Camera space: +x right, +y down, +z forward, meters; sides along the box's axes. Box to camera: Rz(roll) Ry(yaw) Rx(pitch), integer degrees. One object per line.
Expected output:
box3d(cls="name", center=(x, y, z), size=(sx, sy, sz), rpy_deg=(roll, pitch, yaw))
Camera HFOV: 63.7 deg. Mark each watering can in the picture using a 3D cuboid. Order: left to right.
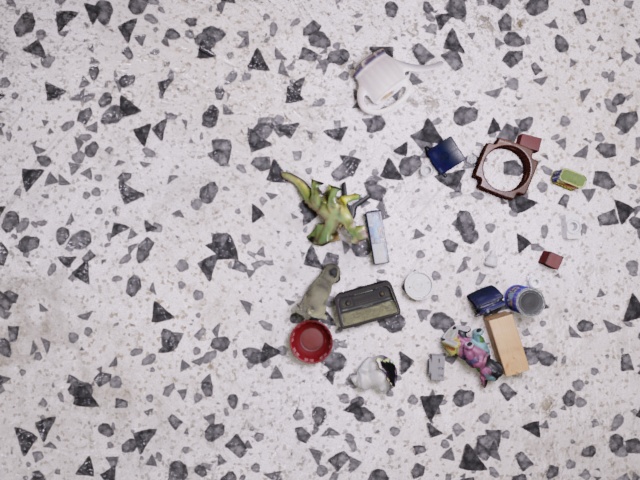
box3d(cls="watering can", center=(0.272, -0.626, 1.945), size=(0.347, 0.104, 0.225), rpy_deg=(-38, 85, 1))

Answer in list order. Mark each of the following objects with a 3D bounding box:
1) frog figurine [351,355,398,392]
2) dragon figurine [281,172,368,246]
box3d(cls="frog figurine", center=(0.202, 0.501, 1.903), size=(0.137, 0.125, 0.157), rpy_deg=(49, 126, -5))
box3d(cls="dragon figurine", center=(0.006, -0.097, 1.926), size=(0.412, 0.122, 0.241), rpy_deg=(19, 99, 26))
